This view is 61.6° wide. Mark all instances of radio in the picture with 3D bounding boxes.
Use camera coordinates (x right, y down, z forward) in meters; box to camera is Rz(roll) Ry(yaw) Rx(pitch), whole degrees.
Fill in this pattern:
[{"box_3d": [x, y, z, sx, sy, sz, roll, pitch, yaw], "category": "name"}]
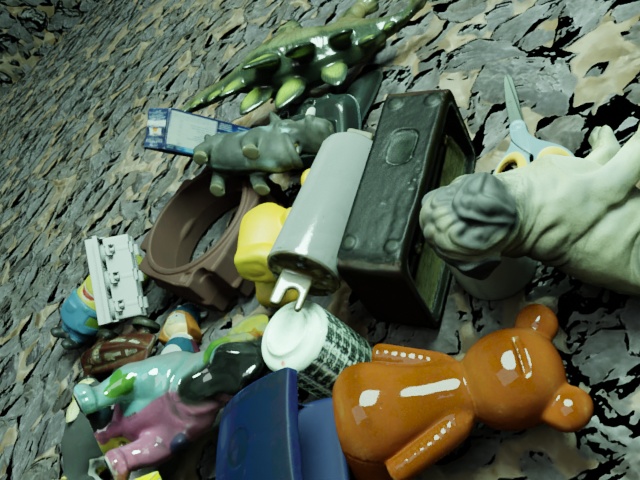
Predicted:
[{"box_3d": [0.098, -0.037, 0.560, 0.073, 0.131, 0.229, 2, 60, 31], "category": "radio"}]

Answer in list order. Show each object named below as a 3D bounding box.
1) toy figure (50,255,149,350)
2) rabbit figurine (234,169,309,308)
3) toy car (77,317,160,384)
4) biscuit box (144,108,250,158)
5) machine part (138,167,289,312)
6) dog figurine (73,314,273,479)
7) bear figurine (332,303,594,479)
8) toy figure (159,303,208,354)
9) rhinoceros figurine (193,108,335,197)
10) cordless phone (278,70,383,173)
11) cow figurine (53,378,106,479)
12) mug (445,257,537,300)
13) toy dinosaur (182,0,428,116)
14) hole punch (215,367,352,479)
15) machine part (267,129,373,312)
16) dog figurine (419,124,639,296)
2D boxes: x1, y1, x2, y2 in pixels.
[{"box_3d": [-0.353, 0.093, 0.867, 0.180, 0.082, 0.089, -52, 1, 7], "category": "toy figure"}, {"box_3d": [-0.001, -0.002, 0.656, 0.173, 0.121, 0.162, -8, 44, 17], "category": "rabbit figurine"}, {"box_3d": [-0.291, 0.162, 0.762, 0.202, 0.053, 0.089, -21, 44, 47], "category": "toy car"}, {"box_3d": [-0.154, -0.146, 0.798, 0.063, 0.202, 0.059, 12, 95, 43], "category": "biscuit box"}, {"box_3d": [-0.154, -0.011, 0.777, 0.202, 0.087, 0.201, 11, 65, 45], "category": "machine part"}, {"box_3d": [-0.142, 0.166, 0.596, 0.219, 0.191, 0.108, -22, 78, -26], "category": "dog figurine"}, {"box_3d": [0.114, 0.137, 0.457, 0.196, 0.131, 0.120, -16, 49, 6], "category": "bear figurine"}, {"box_3d": [-0.184, 0.143, 0.714, 0.064, 0.057, 0.154, -1, 47, -9], "category": "toy figure"}, {"box_3d": [-0.072, -0.116, 0.704, 0.190, 0.073, 0.112, -6, 36, 23], "category": "rhinoceros figurine"}, {"box_3d": [0.011, -0.192, 0.807, 0.147, 0.088, 0.184, -3, 46, 39], "category": "cordless phone"}, {"box_3d": [-0.290, 0.265, 0.675, 0.068, 0.098, 0.167, -11, 53, 25], "category": "cow figurine"}, {"box_3d": [0.158, -0.011, 0.516, 0.081, 0.107, 0.109, 8, 66, 40], "category": "mug"}, {"box_3d": [-0.051, -0.269, 0.826, 0.472, 0.105, 0.198, -18, 24, 26], "category": "toy dinosaur"}, {"box_3d": [-0.043, 0.181, 0.456, 0.116, 0.092, 0.142, -21, 49, 15], "category": "hole punch"}, {"box_3d": [0.011, -0.030, 0.562, 0.079, 0.079, 0.243, -4, 48, 37], "category": "machine part"}, {"box_3d": [0.191, 0.005, 0.426, 0.191, 0.121, 0.172, -27, 80, -1], "category": "dog figurine"}]
